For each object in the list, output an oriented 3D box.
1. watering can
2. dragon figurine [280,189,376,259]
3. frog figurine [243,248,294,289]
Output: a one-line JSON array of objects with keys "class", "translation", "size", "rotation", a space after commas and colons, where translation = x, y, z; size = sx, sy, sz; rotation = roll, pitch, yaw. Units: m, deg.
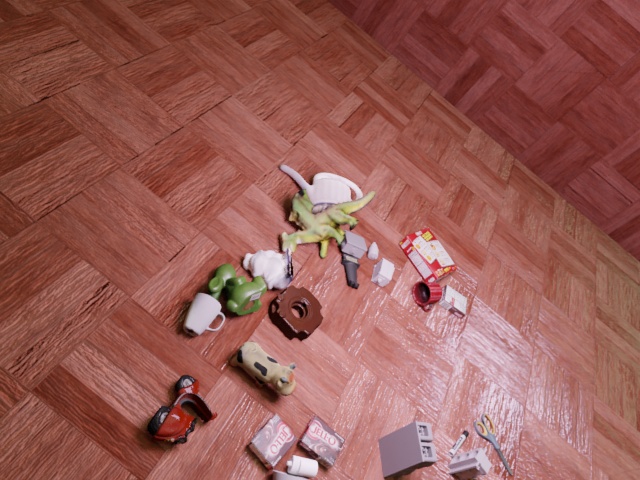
[{"class": "watering can", "translation": [0.001, -0.180, 2.009], "size": [0.347, 0.101, 0.230], "rotation": [13, 51, -10]}, {"class": "dragon figurine", "translation": [0.006, -0.094, 1.867], "size": [0.242, 0.120, 0.416], "rotation": [38, 67, -2]}, {"class": "frog figurine", "translation": [-0.168, 0.096, 1.680], "size": [0.159, 0.120, 0.140], "rotation": [-6, 63, 3]}]
